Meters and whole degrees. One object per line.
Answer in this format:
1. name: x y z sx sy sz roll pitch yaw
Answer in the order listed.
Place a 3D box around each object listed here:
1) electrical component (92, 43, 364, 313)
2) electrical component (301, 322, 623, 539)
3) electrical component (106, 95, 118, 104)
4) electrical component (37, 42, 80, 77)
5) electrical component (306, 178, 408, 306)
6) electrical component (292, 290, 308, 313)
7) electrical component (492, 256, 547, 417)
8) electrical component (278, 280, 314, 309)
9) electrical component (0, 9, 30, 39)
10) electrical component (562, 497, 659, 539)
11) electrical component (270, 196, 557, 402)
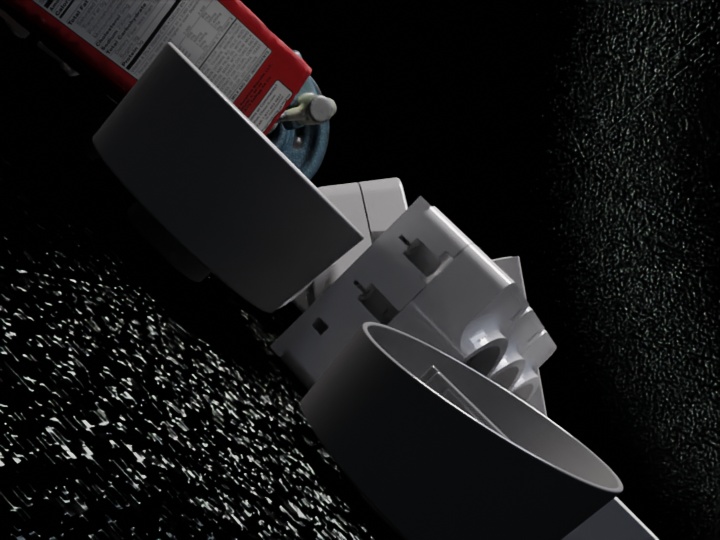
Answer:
1. electrical component: -0.057 -0.030 0.427 0.108 0.060 0.108 45 2 -2
2. electrical component: 0.031 0.058 0.362 0.099 0.064 0.099 45 2 -2
3. electrical component: -0.201 -0.184 0.748 0.109 0.056 0.108 43 2 -42
4. electrical component: -0.183 -0.152 0.654 0.062 0.048 0.048 37 5 -23
5. electrical component: 0.000 0.000 0.601 0.053 0.059 0.095 95 -15 -60
6. electrical component: 0.003 0.003 0.685 0.047 0.083 0.076 45 2 4
7. electrical component: 0.075 0.057 0.666 0.079 0.063 0.121 -12 92 -88
8. electrical component: -0.049 -0.014 0.522 0.055 0.045 0.045 45 2 16
9. electrical component: -0.186 -0.167 0.596 0.042 0.064 0.081 44 0 43
10. electrical component: 0.100 0.127 0.501 0.113 0.057 0.078 44 2 -22
11. electrical component: 0.035 0.039 0.496 0.061 0.089 0.150 46 2 22
